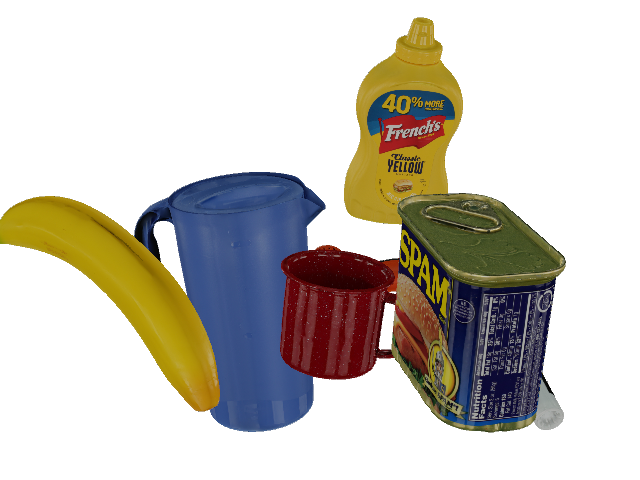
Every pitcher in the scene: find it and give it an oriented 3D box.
[{"bbox_3d":[-0.081,0.061,1.055,0.144,0.243,0.149,-20,24,-36],"label":"pitcher"}]

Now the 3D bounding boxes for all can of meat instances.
[{"bbox_3d":[0.072,0.033,0.523,0.057,0.084,0.102,-4,24,-14],"label":"can of meat"}]

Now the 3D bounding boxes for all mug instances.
[{"bbox_3d":[0.022,0.063,0.871,0.117,0.081,0.093,10,19,11],"label":"mug"}]

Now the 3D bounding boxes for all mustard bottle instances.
[{"bbox_3d":[0.079,-0.109,0.973,0.096,0.192,0.058,3,30,-6],"label":"mustard bottle"}]

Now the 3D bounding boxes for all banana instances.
[{"bbox_3d":[-0.130,0.025,0.661,0.198,0.070,0.037,33,31,18],"label":"banana"}]

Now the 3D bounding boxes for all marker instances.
[{"bbox_3d":[0.133,0.078,0.712,0.020,0.020,0.121,0,33,-11],"label":"marker"}]

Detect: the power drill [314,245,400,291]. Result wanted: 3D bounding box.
[{"bbox_3d":[0.077,0.057,1.229,0.187,0.057,0.184,-2,28,-1],"label":"power drill"}]
